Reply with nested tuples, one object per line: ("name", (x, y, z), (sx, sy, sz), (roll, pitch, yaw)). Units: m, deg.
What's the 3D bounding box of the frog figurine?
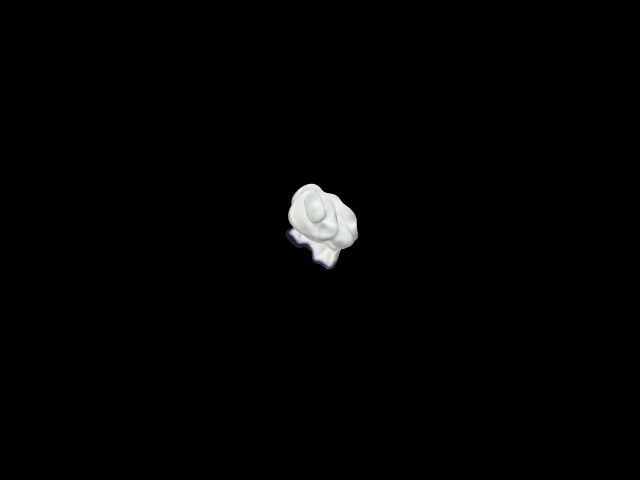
("frog figurine", (0.003, -0.043, 0.850), (0.123, 0.140, 0.156), (-21, -33, -15))
